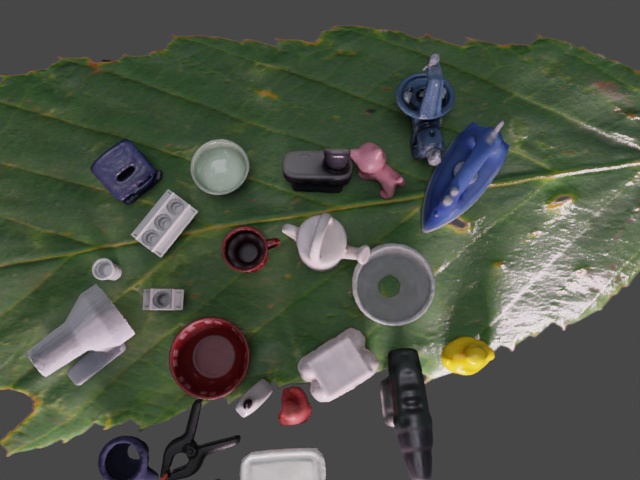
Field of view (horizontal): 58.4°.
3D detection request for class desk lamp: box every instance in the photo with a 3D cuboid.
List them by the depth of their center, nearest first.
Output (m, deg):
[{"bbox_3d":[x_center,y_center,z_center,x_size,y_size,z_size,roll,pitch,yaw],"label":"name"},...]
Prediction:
[{"bbox_3d":[-0.442,0.187,1.086,0.203,0.213,0.118,-40,83,-6],"label":"desk lamp"}]

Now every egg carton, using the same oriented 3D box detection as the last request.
[{"bbox_3d":[0.037,0.253,1.150,0.150,0.069,0.107,-32,82,-5],"label":"egg carton"}]

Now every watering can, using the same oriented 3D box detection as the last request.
[{"bbox_3d":[0.011,0.002,1.128,0.173,0.194,0.101,-2,81,0],"label":"watering can"}]

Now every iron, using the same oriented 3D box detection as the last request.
[{"bbox_3d":[0.295,-0.131,1.177,0.118,0.141,0.258,34,82,5],"label":"iron"}]

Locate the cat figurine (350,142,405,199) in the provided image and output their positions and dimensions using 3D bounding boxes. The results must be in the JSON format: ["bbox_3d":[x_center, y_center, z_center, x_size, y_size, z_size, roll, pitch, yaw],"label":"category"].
[{"bbox_3d":[0.122,-0.154,1.192,0.127,0.118,0.067,39,83,6],"label":"cat figurine"}]

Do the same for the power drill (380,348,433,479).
[{"bbox_3d":[0.163,0.318,1.070,0.075,0.208,0.230,-7,81,-1],"label":"power drill"}]

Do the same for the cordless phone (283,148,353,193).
[{"bbox_3d":[-0.004,-0.161,1.158,0.147,0.185,0.094,-2,81,0],"label":"cordless phone"}]

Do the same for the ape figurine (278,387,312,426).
[{"bbox_3d":[-0.054,0.333,1.125,0.076,0.092,0.078,41,83,6],"label":"ape figurine"}]

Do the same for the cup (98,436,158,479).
[{"bbox_3d":[-0.356,0.426,1.107,0.117,0.095,0.092,27,82,4],"label":"cup"}]

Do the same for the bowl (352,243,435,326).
[{"bbox_3d":[0.147,0.093,1.174,0.167,0.075,0.167,0,81,0],"label":"bowl"}]

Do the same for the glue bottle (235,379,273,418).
[{"bbox_3d":[-0.130,0.306,1.088,0.037,0.173,0.078,44,83,7],"label":"glue bottle"}]

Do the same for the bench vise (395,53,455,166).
[{"bbox_3d":[0.232,-0.268,1.159,0.121,0.220,0.207,-25,82,-4],"label":"bench vise"}]

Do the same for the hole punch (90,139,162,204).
[{"bbox_3d":[-0.404,-0.143,1.201,0.109,0.091,0.101,-41,83,-6],"label":"hole punch"}]

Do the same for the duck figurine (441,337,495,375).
[{"bbox_3d":[0.299,0.233,1.146,0.104,0.086,0.077,-8,81,-1],"label":"duck figurine"}]
